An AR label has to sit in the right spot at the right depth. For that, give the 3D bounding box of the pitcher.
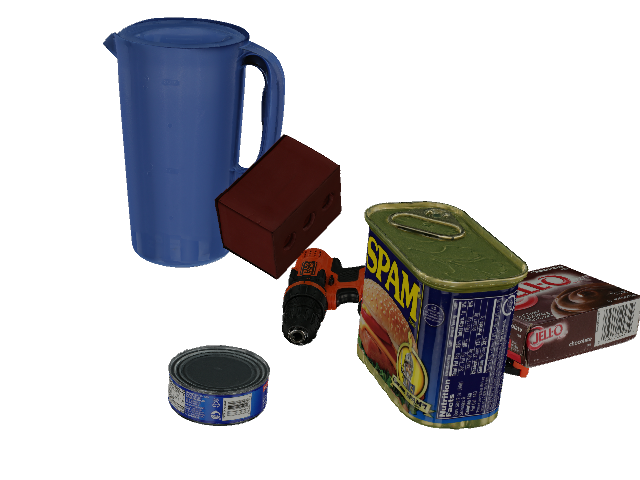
[{"bbox_3d":[-0.131,-0.099,1.089,0.144,0.243,0.149,-11,27,-29],"label":"pitcher"}]

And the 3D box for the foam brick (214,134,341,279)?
[{"bbox_3d":[-0.028,-0.024,0.738,0.051,0.078,0.053,29,-32,24],"label":"foam brick"}]

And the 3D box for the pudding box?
[{"bbox_3d":[0.168,0.054,0.801,0.113,0.039,0.090,-8,20,-29],"label":"pudding box"}]

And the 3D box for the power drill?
[{"bbox_3d":[0.051,0.063,1.234,0.188,0.057,0.184,1,28,6],"label":"power drill"}]

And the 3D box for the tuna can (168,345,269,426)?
[{"bbox_3d":[-0.087,0.123,0.908,0.086,0.034,0.086,4,20,-2],"label":"tuna can"}]

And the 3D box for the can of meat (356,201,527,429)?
[{"bbox_3d":[0.058,0.037,0.549,0.057,0.084,0.102,-4,24,-19],"label":"can of meat"}]

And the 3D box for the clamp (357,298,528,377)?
[{"bbox_3d":[0.134,0.077,1.023,0.172,0.039,0.120,25,36,30],"label":"clamp"}]
